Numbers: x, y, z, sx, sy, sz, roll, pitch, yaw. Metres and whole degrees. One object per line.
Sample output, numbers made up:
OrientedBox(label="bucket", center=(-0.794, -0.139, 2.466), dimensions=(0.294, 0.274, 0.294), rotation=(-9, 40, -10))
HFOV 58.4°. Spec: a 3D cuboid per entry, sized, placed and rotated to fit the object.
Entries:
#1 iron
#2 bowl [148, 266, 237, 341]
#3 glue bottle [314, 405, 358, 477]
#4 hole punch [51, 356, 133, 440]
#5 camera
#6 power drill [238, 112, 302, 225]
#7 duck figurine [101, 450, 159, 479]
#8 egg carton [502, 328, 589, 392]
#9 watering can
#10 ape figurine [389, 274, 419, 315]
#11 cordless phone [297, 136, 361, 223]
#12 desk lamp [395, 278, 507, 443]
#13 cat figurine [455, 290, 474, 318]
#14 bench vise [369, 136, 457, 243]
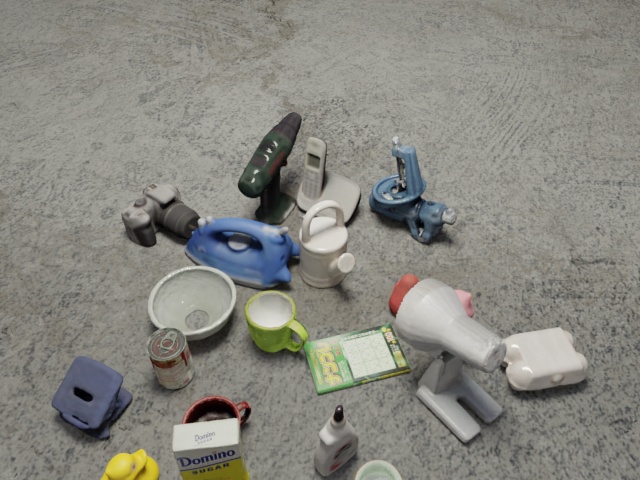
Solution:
OrientedBox(label="iron", center=(-0.172, 0.003, 1.184), dimensions=(0.258, 0.141, 0.119), rotation=(11, 47, 10))
OrientedBox(label="bowl", center=(-0.241, 0.134, 1.106), dimensions=(0.167, 0.075, 0.167), rotation=(0, 46, 0))
OrientedBox(label="glue bottle", center=(0.026, 0.301, 0.882), dimensions=(0.078, 0.173, 0.037), rotation=(-33, 55, -28))
OrientedBox(label="hole punch", center=(-0.388, 0.265, 0.968), dimensions=(0.108, 0.091, 0.101), rotation=(20, 49, 17))
OrientedBox(label="camera", center=(-0.342, -0.054, 1.265), dimensions=(0.136, 0.101, 0.143), rotation=(29, 53, 24))
OrientedBox(label="power drill", center=(-0.102, -0.147, 1.282), dimensions=(0.075, 0.208, 0.230), rotation=(19, 49, 17))
OrientedBox(label="duck figurine", center=(-0.304, 0.363, 0.879), dimensions=(0.105, 0.086, 0.077), rotation=(-30, 54, -26))
OrientedBox(label="egg carton", center=(0.400, 0.218, 1.036), dimensions=(0.150, 0.069, 0.107), rotation=(-8, 47, -8))
OrientedBox(label="watering can", center=(0.012, 0.003, 1.150), dimensions=(0.172, 0.194, 0.101), rotation=(30, 53, 25))
OrientedBox(label="ape figurine", center=(0.173, 0.104, 1.126), dimensions=(0.076, 0.092, 0.077), rotation=(-12, 48, -12))
OrientedBox(label="cordless phone", center=(0.021, -0.136, 1.289), dimensions=(0.147, 0.185, 0.094), rotation=(21, 50, 18))
OrientedBox(label="desk lamp", center=(0.223, 0.193, 0.958), dimensions=(0.118, 0.214, 0.202), rotation=(-30, 53, -25))
OrientedBox(label="cat figurine", center=(0.261, 0.149, 1.066), dimensions=(0.067, 0.118, 0.127), rotation=(-7, 47, -7))
OrientedBox(label="bench vise", center=(0.209, -0.116, 1.248), dimensions=(0.207, 0.220, 0.121), rotation=(17, 49, 15))
